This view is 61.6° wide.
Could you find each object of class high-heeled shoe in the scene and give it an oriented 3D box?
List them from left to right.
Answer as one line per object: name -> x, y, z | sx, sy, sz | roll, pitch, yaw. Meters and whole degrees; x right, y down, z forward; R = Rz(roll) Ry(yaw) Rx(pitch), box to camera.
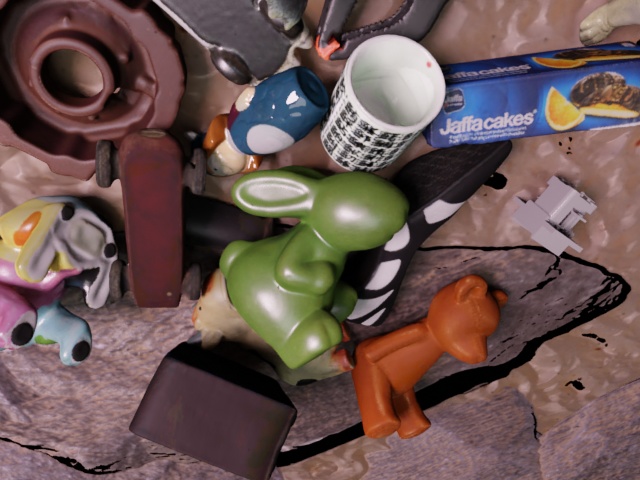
high-heeled shoe -> 0.105, 0.006, 0.555 | 0.249, 0.086, 0.145 | -29, 124, 21

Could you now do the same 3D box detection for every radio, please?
radio -> -0.104, 0.164, 0.552 | 0.131, 0.229, 0.073 | 25, 80, -6

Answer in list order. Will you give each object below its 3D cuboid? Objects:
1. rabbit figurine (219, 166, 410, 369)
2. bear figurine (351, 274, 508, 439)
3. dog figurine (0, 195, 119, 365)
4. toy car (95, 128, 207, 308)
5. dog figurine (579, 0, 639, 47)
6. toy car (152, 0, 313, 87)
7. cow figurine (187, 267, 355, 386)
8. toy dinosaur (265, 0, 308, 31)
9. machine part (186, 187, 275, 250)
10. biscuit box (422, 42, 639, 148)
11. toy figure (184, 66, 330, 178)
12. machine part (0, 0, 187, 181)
rabbit figurine -> -0.001, -0.001, 0.485 | 0.159, 0.121, 0.170 | 46, 112, 8
bear figurine -> 0.136, 0.134, 0.622 | 0.196, 0.132, 0.120 | -31, 147, 21
dog figurine -> -0.327, 0.040, 0.526 | 0.219, 0.191, 0.108 | 6, 164, 21
toy car -> -0.149, -0.012, 0.489 | 0.089, 0.053, 0.202 | -1, 134, -14
dog figurine -> 0.281, -0.188, 0.355 | 0.121, 0.191, 0.172 | -28, 125, 0
toy car -> -0.091, -0.196, 0.408 | 0.073, 0.056, 0.201 | -37, 124, 25
cow figurine -> -0.060, 0.097, 0.603 | 0.127, 0.086, 0.194 | -30, 127, 15
toy dinosaur -> -0.071, -0.273, 0.276 | 0.131, 0.192, 0.404 | -39, 121, 18
machine part -> -0.116, -0.011, 0.548 | 0.139, 0.039, 0.084 | 9, 116, -9
biscuit box -> 0.188, -0.129, 0.477 | 0.203, 0.063, 0.059 | -8, 124, 0
toy figure -> -0.062, -0.093, 0.463 | 0.154, 0.058, 0.064 | -25, 114, 36
machine part -> -0.199, -0.137, 0.441 | 0.179, 0.056, 0.179 | -3, 126, -5
